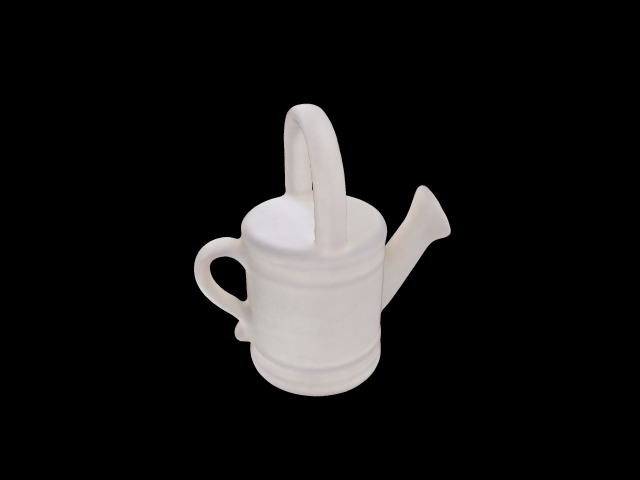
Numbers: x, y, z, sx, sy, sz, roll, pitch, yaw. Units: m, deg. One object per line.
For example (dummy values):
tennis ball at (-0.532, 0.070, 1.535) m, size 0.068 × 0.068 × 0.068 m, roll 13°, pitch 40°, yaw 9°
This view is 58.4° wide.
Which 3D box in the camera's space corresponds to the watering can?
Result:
watering can at (0.003, 0.000, 0.402) m, size 0.173 × 0.194 × 0.100 m, roll -19°, pitch 34°, yaw -31°
